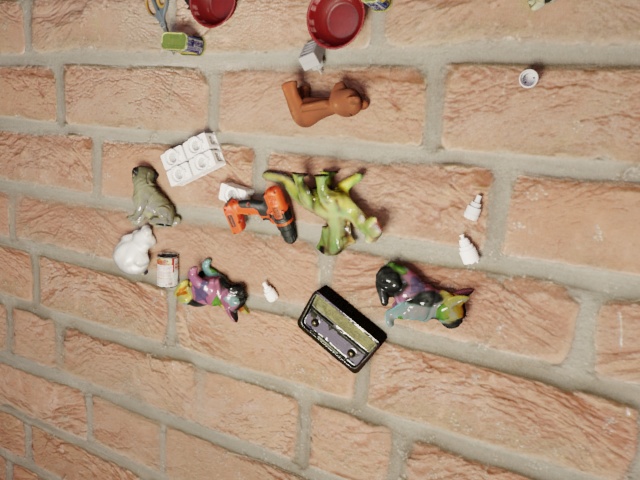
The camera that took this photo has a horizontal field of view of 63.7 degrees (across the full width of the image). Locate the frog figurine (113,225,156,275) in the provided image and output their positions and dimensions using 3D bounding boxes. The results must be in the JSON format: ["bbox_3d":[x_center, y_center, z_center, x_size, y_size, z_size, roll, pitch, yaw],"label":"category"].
[{"bbox_3d":[-0.602,0.032,1.686,0.156,0.123,0.140,-53,55,35],"label":"frog figurine"}]

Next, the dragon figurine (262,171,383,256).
[{"bbox_3d":[0.004,-0.070,1.393,0.411,0.123,0.240,7,108,42],"label":"dragon figurine"}]
